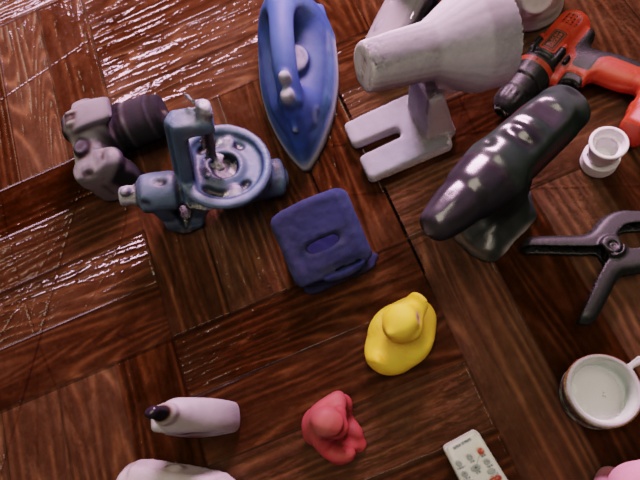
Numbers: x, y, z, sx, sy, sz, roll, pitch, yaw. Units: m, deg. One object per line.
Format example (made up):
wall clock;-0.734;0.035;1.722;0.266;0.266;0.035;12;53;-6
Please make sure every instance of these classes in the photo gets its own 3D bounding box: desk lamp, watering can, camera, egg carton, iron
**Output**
desk lamp;0.126;-0.187;0.690;0.203;0.214;0.118;-25;67;2
watering can;0.281;-0.366;0.737;0.101;0.194;0.173;-17;67;5
camera;-0.285;-0.151;0.819;0.136;0.101;0.143;-19;67;4
egg carton;-0.164;0.307;0.642;0.150;0.069;0.107;2;70;12
iron;-0.039;-0.238;0.780;0.118;0.142;0.258;-8;69;8

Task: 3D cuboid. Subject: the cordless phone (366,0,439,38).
cordless phone;0.108;-0.340;0.766;0.094;0.185;0.148;18;74;17

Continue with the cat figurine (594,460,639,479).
cat figurine;0.285;0.256;0.546;0.128;0.118;0.067;-30;67;-1

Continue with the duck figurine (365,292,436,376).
duck figurine;0.091;0.104;0.658;0.077;0.086;0.105;35;80;21

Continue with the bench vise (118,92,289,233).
bench vise;-0.156;-0.080;0.702;0.207;0.220;0.121;-32;67;-1

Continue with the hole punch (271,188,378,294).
hole punch;0.007;0.003;0.710;0.108;0.091;0.101;-24;67;2

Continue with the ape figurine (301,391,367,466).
ape figurine;0.013;0.205;0.632;0.076;0.092;0.078;11;72;15

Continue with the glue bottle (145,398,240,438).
glue bottle;-0.147;0.193;0.624;0.078;0.173;0.037;-12;68;7

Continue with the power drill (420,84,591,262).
power drill;0.196;-0.054;0.629;0.075;0.209;0.230;41;82;22
